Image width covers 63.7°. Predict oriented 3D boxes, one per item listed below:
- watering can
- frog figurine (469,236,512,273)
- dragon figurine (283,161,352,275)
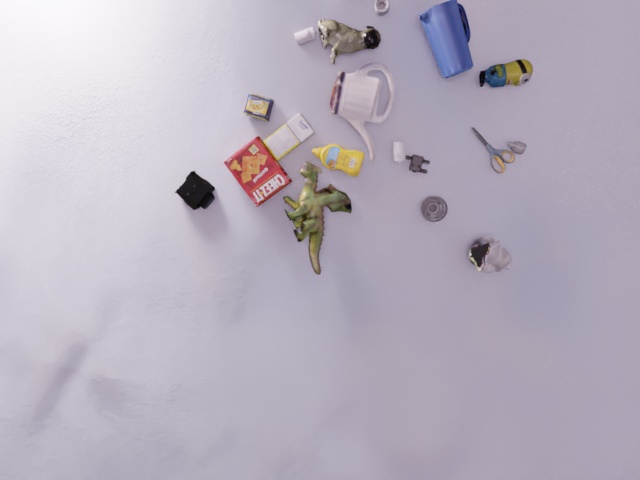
[{"bbox_3d":[0.143,-0.468,1.856,0.224,0.105,0.345,12,100,4],"label":"watering can"},{"bbox_3d":[0.640,0.055,1.914,0.159,0.123,0.137,3,93,-32],"label":"frog figurine"},{"bbox_3d":[0.006,-0.097,1.937,0.243,0.123,0.408,-25,98,1],"label":"dragon figurine"}]
